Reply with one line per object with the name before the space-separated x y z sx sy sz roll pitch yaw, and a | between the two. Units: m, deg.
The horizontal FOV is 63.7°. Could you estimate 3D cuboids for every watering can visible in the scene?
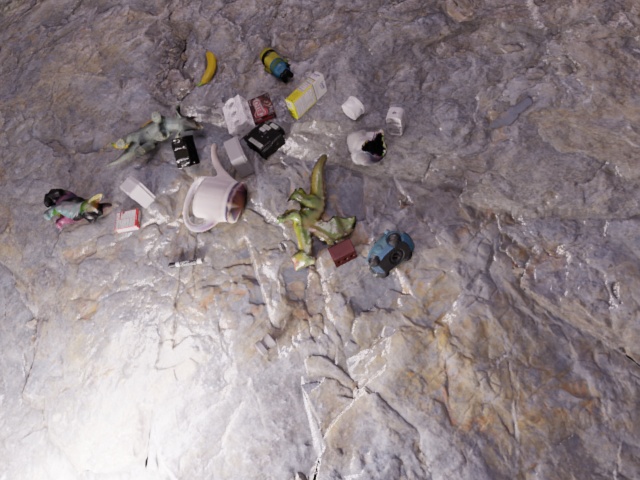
watering can | -0.355 -0.184 1.814 0.225 0.102 0.353 10 70 18

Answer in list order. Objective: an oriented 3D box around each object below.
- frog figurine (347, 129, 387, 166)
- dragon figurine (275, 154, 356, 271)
frog figurine | 0.154 -0.323 1.802 0.160 0.121 0.139 8 66 59
dragon figurine | 0.005 -0.086 1.701 0.243 0.120 0.416 29 71 8
